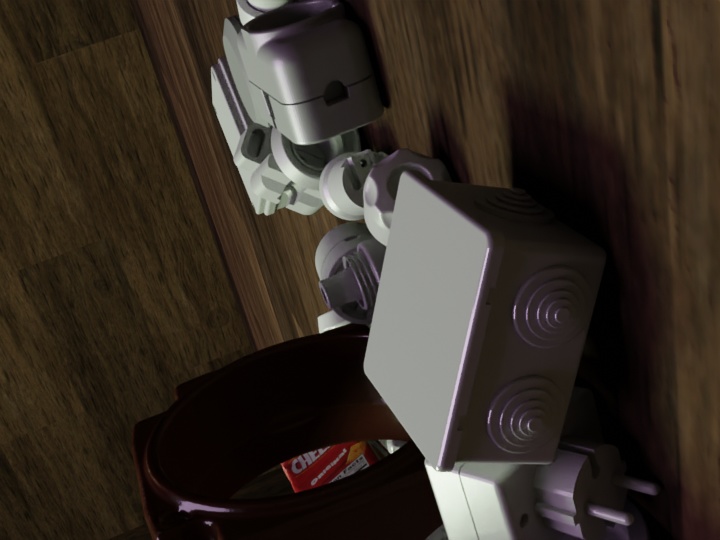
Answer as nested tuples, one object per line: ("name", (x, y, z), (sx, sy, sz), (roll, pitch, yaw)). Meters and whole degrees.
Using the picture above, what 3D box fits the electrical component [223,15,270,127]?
("electrical component", (-0.057, -0.136, 0.720), (0.080, 0.051, 0.080), (159, 90, -80))

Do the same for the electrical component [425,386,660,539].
("electrical component", (0.078, 0.083, 0.420), (0.077, 0.066, 0.047), (7, 123, 46))

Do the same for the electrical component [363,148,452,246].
("electrical component", (0.023, -0.029, 0.528), (0.062, 0.043, 0.043), (91, 156, -69))

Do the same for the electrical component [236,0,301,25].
("electrical component", (-0.053, -0.169, 0.641), (0.055, 0.045, 0.045), (85, 161, -61))

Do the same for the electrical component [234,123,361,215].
("electrical component", (-0.033, -0.072, 0.674), (0.057, 0.078, 0.058), (-32, 39, 64))

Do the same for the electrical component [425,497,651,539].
("electrical component", (0.074, 0.143, 0.438), (0.060, 0.108, 0.108), (65, 172, -18))

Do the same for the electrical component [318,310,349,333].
("electrical component", (-0.003, 0.054, 0.843), (0.055, 0.048, 0.066), (66, 158, 3))

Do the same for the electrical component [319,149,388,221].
("electrical component", (0.001, -0.050, 0.622), (0.046, 0.040, 0.040), (175, 74, -75))

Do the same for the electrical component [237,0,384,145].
("electrical component", (-0.030, -0.114, 0.599), (0.095, 0.054, 0.059), (-136, 26, -62))

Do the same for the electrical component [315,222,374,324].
("electrical component", (0.000, 0.000, 0.691), (0.047, 0.055, 0.055), (-122, 14, -63))

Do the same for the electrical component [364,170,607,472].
("electrical component", (0.044, 0.017, 0.404), (0.099, 0.048, 0.099), (-132, 49, -64))

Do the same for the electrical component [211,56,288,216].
("electrical component", (-0.073, -0.109, 0.850), (0.108, 0.056, 0.108), (132, 116, -79))

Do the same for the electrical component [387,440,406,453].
("electrical component", (0.040, 0.142, 0.831), (0.061, 0.035, 0.035), (78, 167, -53))

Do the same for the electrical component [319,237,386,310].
("electrical component", (0.008, 0.004, 0.628), (0.048, 0.062, 0.048), (159, 90, -81))
